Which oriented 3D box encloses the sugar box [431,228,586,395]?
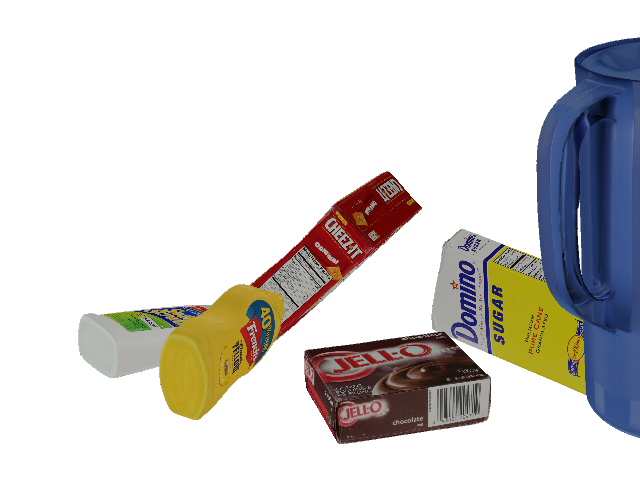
[{"bbox_3d":[0.184,0.064,0.919,0.176,0.093,0.048,20,34,25],"label":"sugar box"}]

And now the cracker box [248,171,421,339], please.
[{"bbox_3d":[0.001,0.023,1.260,0.214,0.072,0.164,-43,-3,30],"label":"cracker box"}]

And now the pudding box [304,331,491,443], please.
[{"bbox_3d":[0.052,0.102,0.757,0.113,0.039,0.090,-4,18,-14],"label":"pudding box"}]

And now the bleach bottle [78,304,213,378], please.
[{"bbox_3d":[-0.192,0.122,1.441,0.250,0.068,0.103,-9,24,-40],"label":"bleach bottle"}]

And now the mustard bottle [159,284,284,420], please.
[{"bbox_3d":[-0.091,0.099,1.103,0.058,0.096,0.191,13,27,24],"label":"mustard bottle"}]

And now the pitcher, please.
[{"bbox_3d":[0.213,0.001,0.658,0.149,0.243,0.144,3,22,16],"label":"pitcher"}]
